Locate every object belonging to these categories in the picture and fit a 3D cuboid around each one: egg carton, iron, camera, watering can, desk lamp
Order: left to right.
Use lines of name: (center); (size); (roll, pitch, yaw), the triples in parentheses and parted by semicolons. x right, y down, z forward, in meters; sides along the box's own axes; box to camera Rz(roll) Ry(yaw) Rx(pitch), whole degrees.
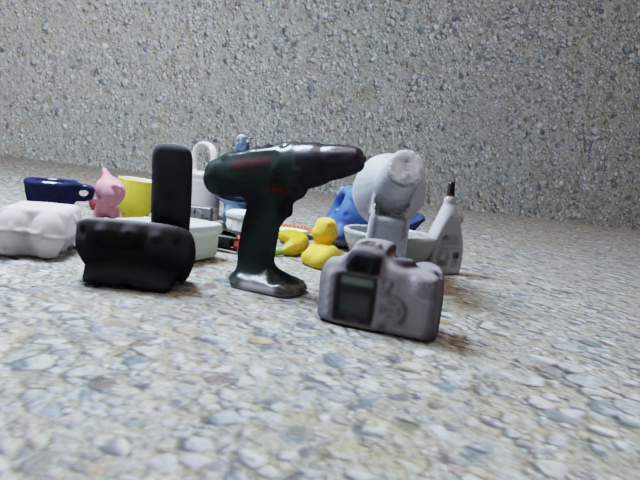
egg carton: (-0.420, -0.018, 0.864); (0.107, 0.069, 0.150); (5, 8, -13)
watering can: (-0.301, -0.151, 1.440); (0.100, 0.194, 0.173); (10, 9, 19)
iron: (0.058, -0.063, 1.307); (0.119, 0.141, 0.258); (5, 9, -13)
camera: (0.085, 0.049, 0.702); (0.142, 0.101, 0.137); (9, 9, 19)
desk lamp: (0.111, -0.031, 0.882); (0.118, 0.213, 0.203); (6, 8, -3)

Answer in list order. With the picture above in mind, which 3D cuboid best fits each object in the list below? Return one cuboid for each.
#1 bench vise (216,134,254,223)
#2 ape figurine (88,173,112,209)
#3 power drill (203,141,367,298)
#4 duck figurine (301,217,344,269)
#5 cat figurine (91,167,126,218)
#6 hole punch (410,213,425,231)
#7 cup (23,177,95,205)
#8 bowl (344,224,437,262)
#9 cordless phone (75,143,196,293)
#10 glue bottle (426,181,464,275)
bench vise: (-0.206, -0.149, 1.410); (0.122, 0.220, 0.207); (4, 9, -19)
ape figurine: (-0.519, -0.117, 1.389); (0.076, 0.092, 0.077); (6, 8, -7)
power drill: (-0.056, -0.034, 0.781); (0.229, 0.208, 0.076); (10, 9, 20)
duck figurine: (0.009, 0.004, 1.005); (0.078, 0.086, 0.104); (4, 9, -18)
cat figurine: (-0.436, -0.091, 1.182); (0.067, 0.118, 0.127); (3, 9, -22)
hole punch: (0.177, -0.025, 1.316); (0.101, 0.091, 0.108); (2, 10, -30)
cup: (-0.472, -0.062, 1.037); (0.118, 0.095, 0.091); (4, 9, -19)
bowl: (0.121, 0.020, 1.022); (0.167, 0.075, 0.167); (7, 8, -1)
cordless phone: (-0.231, -0.035, 0.733); (0.147, 0.185, 0.094); (5, 8, -8)
glue bottle: (0.235, -0.023, 1.066); (0.078, 0.173, 0.037); (3, 9, -25)
